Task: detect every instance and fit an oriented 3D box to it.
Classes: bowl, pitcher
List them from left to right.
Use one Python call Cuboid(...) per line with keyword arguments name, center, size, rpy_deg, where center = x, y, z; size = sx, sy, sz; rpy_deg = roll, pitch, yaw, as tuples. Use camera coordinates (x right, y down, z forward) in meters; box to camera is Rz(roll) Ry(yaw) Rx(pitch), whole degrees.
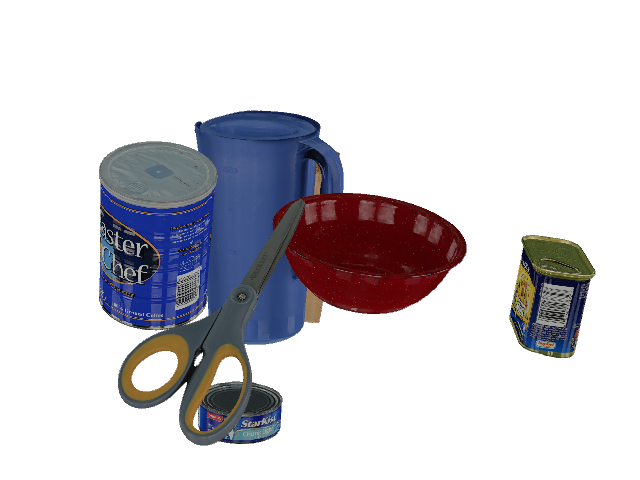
Cuboid(name="pitcher", center=(-0.060, -0.013, 1.156), size=(0.145, 0.243, 0.149), rpy_deg=(-3, 20, -11))
Cuboid(name="bowl", center=(0.037, 0.016, 0.890), size=(0.162, 0.055, 0.162), rpy_deg=(6, 24, -3))

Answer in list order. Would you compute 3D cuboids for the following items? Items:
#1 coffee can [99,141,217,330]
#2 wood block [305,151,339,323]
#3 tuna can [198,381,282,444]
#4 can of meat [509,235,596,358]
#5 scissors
Cuboid(name="coffee can", center=(-0.149, -0.004, 0.970), size=(0.102, 0.140, 0.103), rpy_deg=(6, 34, -4))
Cuboid(name="wood block", center=(-0.032, -0.009, 1.380), size=(0.090, 0.206, 0.090), rpy_deg=(7, 24, 2))
Cuboid(name="tuna can", center=(-0.082, 0.174, 1.082), size=(0.086, 0.034, 0.086), rpy_deg=(3, 14, -1))
Cuboid(name="can of meat", center=(0.214, 0.052, 0.996), size=(0.057, 0.084, 0.102), rpy_deg=(8, 18, -1))
Cuboid(name="scissors", center=(-0.073, 0.045, 0.720), size=(0.096, 0.201, 0.016), rpy_deg=(5, -38, 8))
